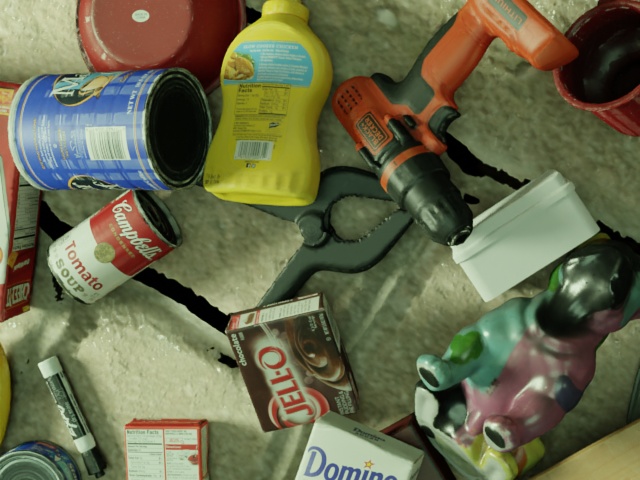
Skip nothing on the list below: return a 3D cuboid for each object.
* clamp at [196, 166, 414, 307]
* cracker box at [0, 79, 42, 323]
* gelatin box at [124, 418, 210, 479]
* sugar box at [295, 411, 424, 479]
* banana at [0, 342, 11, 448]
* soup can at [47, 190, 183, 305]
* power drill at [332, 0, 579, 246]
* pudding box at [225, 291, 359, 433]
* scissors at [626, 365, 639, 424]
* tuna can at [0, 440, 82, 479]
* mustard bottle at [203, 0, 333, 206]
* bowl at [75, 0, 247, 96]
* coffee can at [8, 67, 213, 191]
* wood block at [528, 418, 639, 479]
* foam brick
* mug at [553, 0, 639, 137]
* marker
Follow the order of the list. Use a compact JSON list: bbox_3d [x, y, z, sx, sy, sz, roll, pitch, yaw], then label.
[{"bbox_3d":[-0.006,0.001,0.940,0.210,0.036,0.164,-9,94,13],"label":"clamp"},{"bbox_3d":[-0.340,-0.045,0.973,0.164,0.072,0.214,8,97,9],"label":"cracker box"},{"bbox_3d":[-0.139,0.209,0.982,0.073,0.030,0.089,-2,94,10],"label":"gelatin box"},{"bbox_3d":[0.015,0.244,0.902,0.093,0.048,0.176,20,101,17],"label":"sugar box"},{"bbox_3d":[-0.334,0.189,1.007,0.069,0.037,0.198,33,99,3],"label":"banana"},{"bbox_3d":[-0.184,0.004,0.953,0.102,0.068,0.068,-33,89,11],"label":"soup can"},{"bbox_3d":[0.113,-0.111,0.860,0.188,0.057,0.184,-44,59,16],"label":"power drill"},{"bbox_3d":[-0.022,0.108,0.934,0.090,0.039,0.113,-14,112,9],"label":"pudding box"},{"bbox_3d":[0.313,0.061,0.905,0.096,0.016,0.202,2,95,9],"label":"scissors"},{"bbox_3d":[-0.270,0.234,1.002,0.086,0.033,0.086,1,95,9],"label":"tuna can"},{"bbox_3d":[-0.039,-0.128,0.911,0.096,0.058,0.191,4,80,20],"label":"mustard bottle"},{"bbox_3d":[-0.148,-0.196,0.938,0.162,0.055,0.162,1,95,9],"label":"bowl"},{"bbox_3d":[-0.177,-0.093,0.909,0.140,0.102,0.103,1,95,26],"label":"coffee can"},{"bbox_3d":[0.254,0.203,0.874,0.206,0.090,0.091,-30,72,7],"label":"wood block"},{"bbox_3d":[0.080,0.200,0.935,0.051,0.053,0.078,-31,88,10],"label":"foam brick"},{"bbox_3d":[0.246,-0.143,0.858,0.093,0.081,0.117,-24,59,34],"label":"mug"},{"bbox_3d":[-0.230,0.167,0.998,0.020,0.020,0.121,-25,91,10],"label":"marker"}]
